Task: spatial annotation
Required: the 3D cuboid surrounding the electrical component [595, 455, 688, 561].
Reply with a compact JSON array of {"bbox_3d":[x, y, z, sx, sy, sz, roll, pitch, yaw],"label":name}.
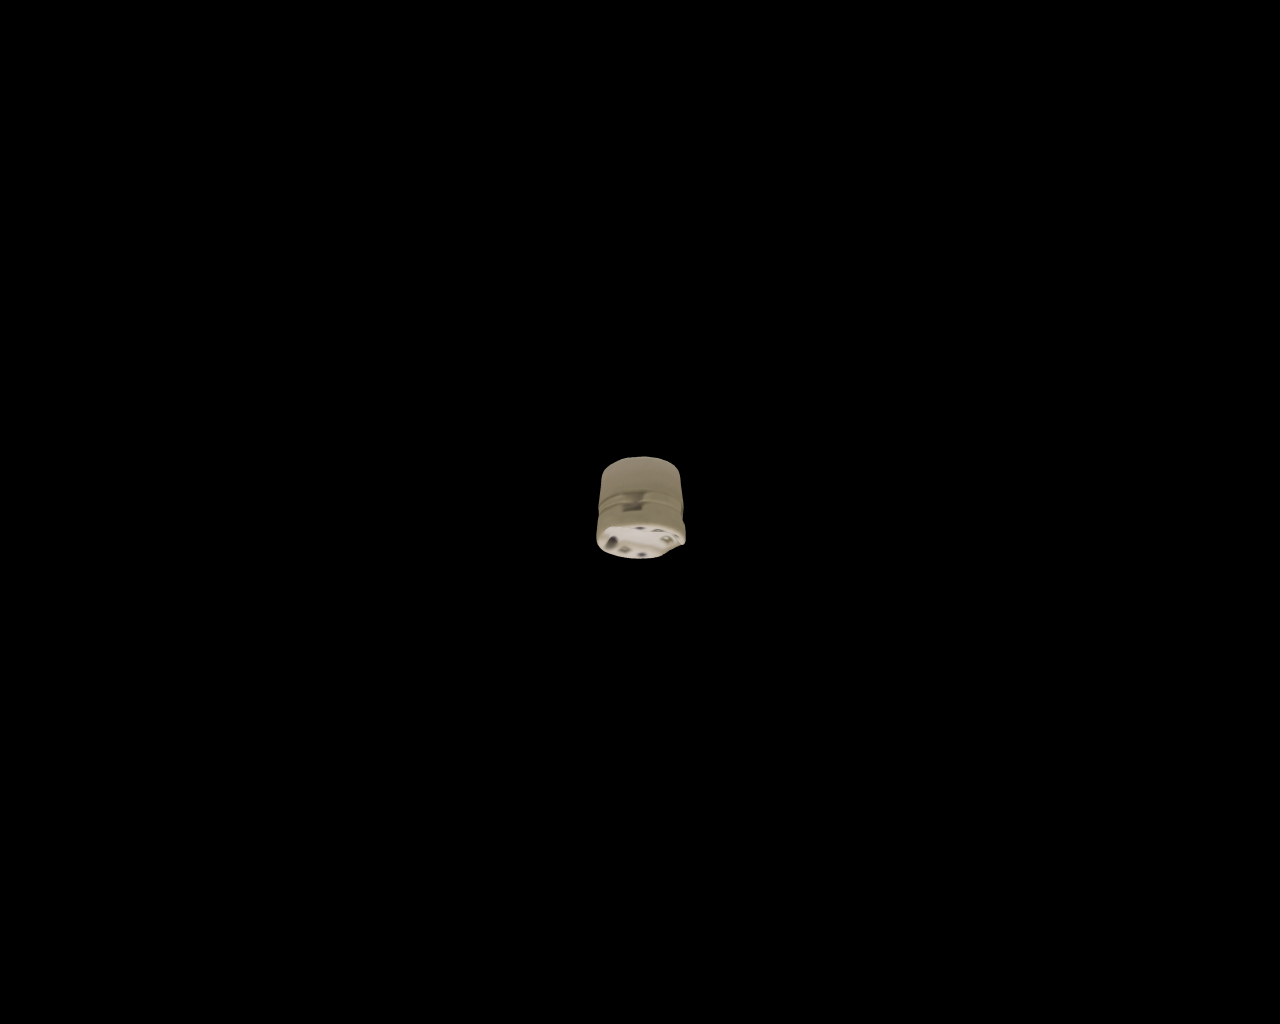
[{"bbox_3d":[0.001,-0.003,0.650,0.055,0.047,0.055,0,-26,0],"label":"electrical component"}]
